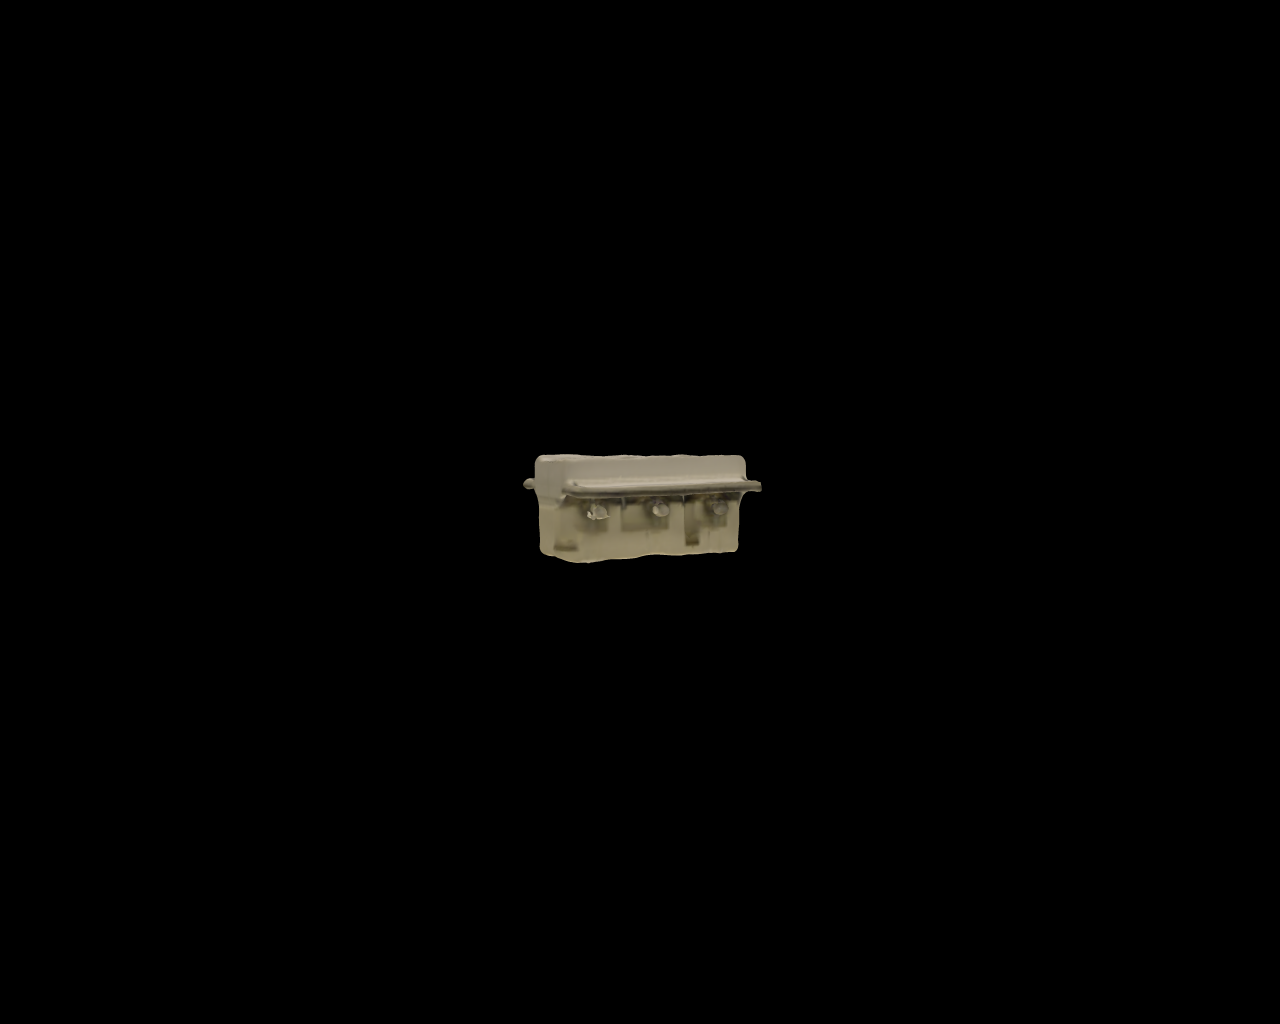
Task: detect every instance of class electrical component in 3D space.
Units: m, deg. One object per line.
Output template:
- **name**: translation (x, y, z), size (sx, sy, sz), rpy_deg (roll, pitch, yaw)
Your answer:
- **electrical component**: translation (0.001, -0.003, 0.650), size (0.121, 0.063, 0.078), rpy_deg (-2, 4, -27)
